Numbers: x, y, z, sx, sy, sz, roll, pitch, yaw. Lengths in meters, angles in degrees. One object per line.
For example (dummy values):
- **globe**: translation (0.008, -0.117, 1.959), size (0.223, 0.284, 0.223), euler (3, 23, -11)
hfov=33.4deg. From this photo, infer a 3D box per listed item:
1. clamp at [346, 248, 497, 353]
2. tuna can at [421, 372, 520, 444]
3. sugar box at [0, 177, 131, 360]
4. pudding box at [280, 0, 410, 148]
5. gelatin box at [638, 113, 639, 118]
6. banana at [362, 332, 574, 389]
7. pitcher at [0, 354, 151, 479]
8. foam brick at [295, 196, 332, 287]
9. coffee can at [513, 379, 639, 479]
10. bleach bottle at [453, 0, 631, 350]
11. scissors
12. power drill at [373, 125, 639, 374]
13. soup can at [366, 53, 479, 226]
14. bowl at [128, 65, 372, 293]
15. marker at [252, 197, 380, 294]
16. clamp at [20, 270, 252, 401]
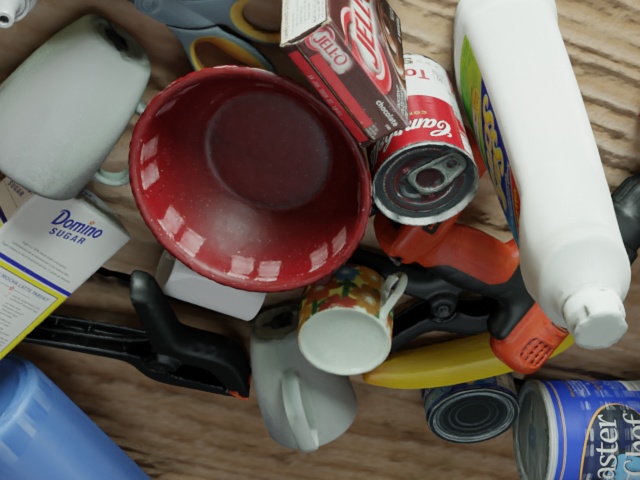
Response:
- **clamp**: translation (0.092, 0.055, 0.867), size (0.171, 0.039, 0.120), euler (1, 133, -1)
- **tuna can**: translation (0.136, 0.147, 0.963), size (0.086, 0.034, 0.086), euler (-3, 135, -3)
- **sugar box**: translation (-0.230, 0.026, 0.759), size (0.176, 0.048, 0.093), euler (-44, 142, 3)
- **pudding box**: translation (0.015, -0.124, 0.639), size (0.039, 0.113, 0.090), euler (-25, 131, 21)
- **gelatin box**: translation (0.251, -0.087, 0.715), size (0.030, 0.089, 0.073), euler (-2, 134, -7)
- **banana**: translation (0.135, 0.093, 0.905), size (0.198, 0.037, 0.069), euler (-18, 148, 16)
- **pitcher**: translation (-0.241, 0.215, 0.931), size (0.149, 0.145, 0.242), euler (-43, 130, -17)
- **foam brick**: translation (-0.005, -0.014, 0.784), size (0.053, 0.051, 0.078), euler (17, 129, -16)
- **coffee can**: translation (0.256, 0.176, 0.956), size (0.140, 0.103, 0.103), euler (1, 133, -7)
- **bleach bottle**: translation (0.133, -0.045, 0.630), size (0.068, 0.251, 0.102), euler (-7, 134, 1)
- **scissors**: translation (-0.087, -0.158, 0.664), size (0.096, 0.016, 0.201), euler (-35, 127, 23)
- **power drill**: translation (0.148, -0.007, 0.785), size (0.187, 0.057, 0.184), euler (32, 101, -24)
- **soup can**: translation (0.062, -0.068, 0.704), size (0.068, 0.102, 0.068), euler (-3, 134, -3)
- **bowl**: translation (-0.041, -0.046, 0.699), size (0.162, 0.055, 0.162), euler (7, 121, 11)
- **marker**: translation (-0.005, 0.001, 0.748), size (0.121, 0.020, 0.020), euler (-35, 127, 26)
- **clamp**: translation (-0.123, 0.082, 0.848), size (0.209, 0.036, 0.165), euler (27, 147, -36)
